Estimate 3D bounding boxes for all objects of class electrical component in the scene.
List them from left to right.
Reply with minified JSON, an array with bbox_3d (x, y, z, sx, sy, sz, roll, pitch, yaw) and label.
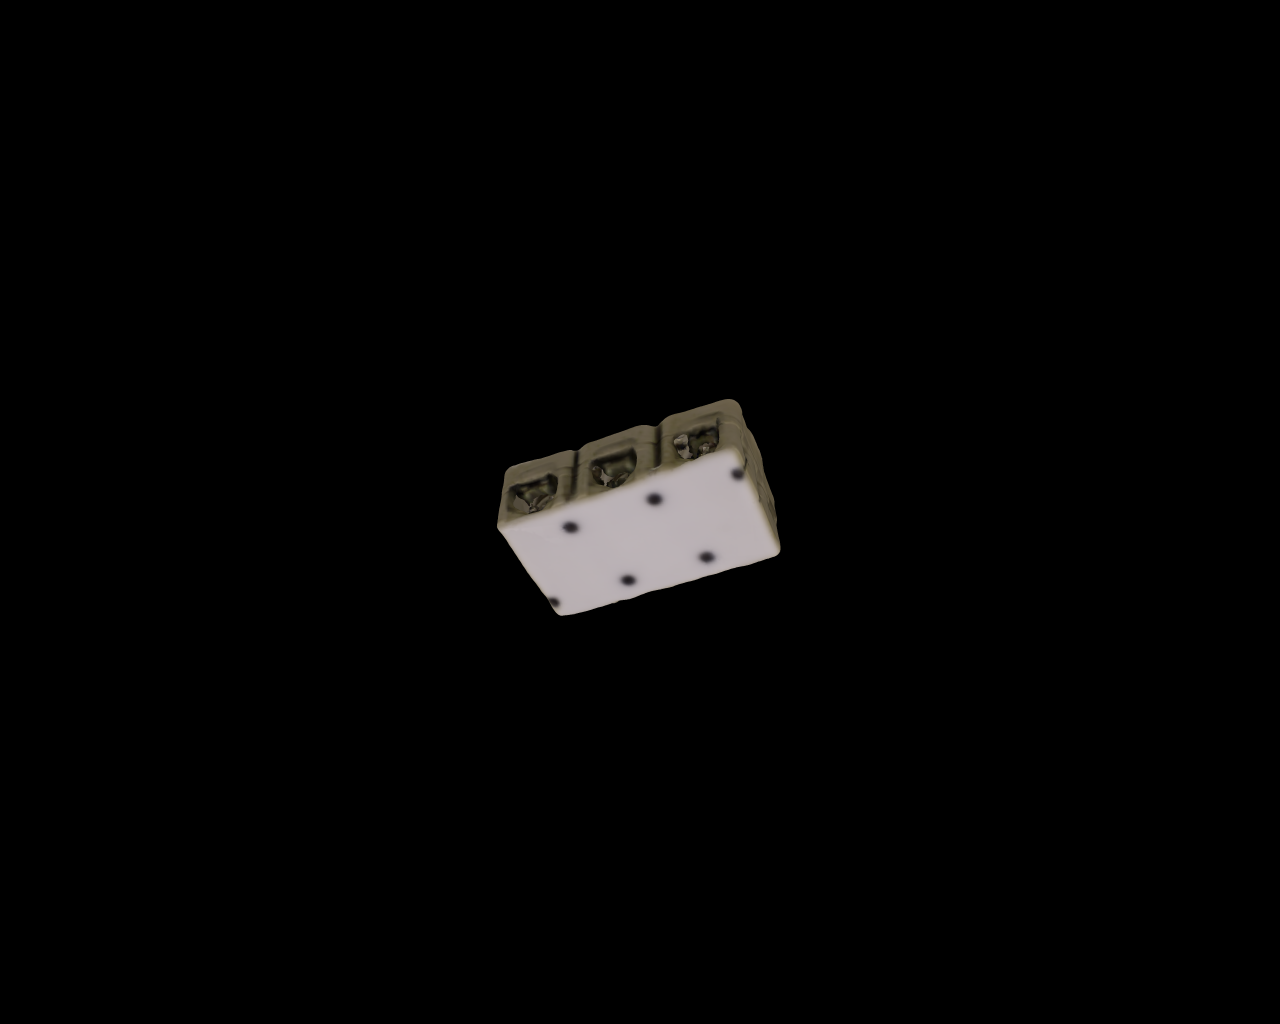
[{"bbox_3d":[0.001,-0.003,0.650,0.150,0.089,0.062,-17,39,14],"label":"electrical component"}]
